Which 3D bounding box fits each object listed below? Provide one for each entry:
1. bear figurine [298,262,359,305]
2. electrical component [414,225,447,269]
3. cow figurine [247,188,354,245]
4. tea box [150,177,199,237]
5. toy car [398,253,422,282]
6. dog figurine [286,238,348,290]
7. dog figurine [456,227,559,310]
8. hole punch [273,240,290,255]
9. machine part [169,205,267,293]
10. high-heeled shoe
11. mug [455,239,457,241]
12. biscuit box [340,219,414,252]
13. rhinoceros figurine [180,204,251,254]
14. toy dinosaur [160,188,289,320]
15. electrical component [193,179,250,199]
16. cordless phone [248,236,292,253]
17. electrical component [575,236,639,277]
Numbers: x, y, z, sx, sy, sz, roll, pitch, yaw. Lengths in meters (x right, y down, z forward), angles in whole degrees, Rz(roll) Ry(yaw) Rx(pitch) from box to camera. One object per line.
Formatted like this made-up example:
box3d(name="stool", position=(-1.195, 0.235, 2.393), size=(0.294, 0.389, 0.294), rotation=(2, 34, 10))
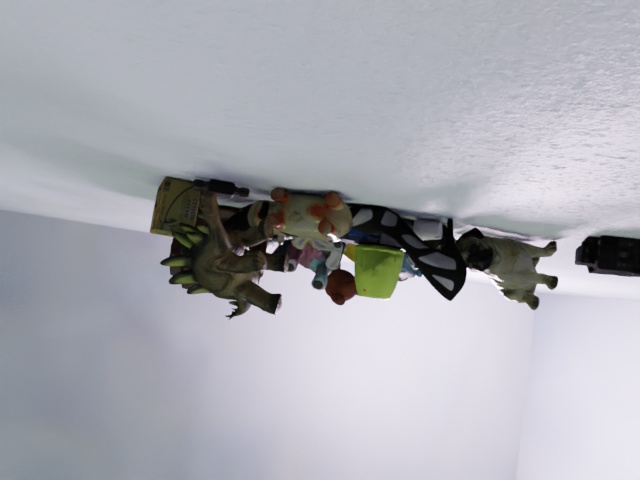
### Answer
box3d(name="bear figurine", position=(0.015, 0.081, 1.310), size=(0.120, 0.196, 0.132), rotation=(-24, 164, -36))
box3d(name="electrical component", position=(0.209, 0.012, 1.022), size=(0.045, 0.102, 0.078), rotation=(8, 149, -15))
box3d(name="cow figurine", position=(-0.036, -0.038, 0.910), size=(0.195, 0.085, 0.127), rotation=(5, 168, 27))
box3d(name="tea box", position=(-0.271, -0.055, 1.000), size=(0.068, 0.098, 0.170), rotation=(11, 176, -21))
box3d(name="toy car", position=(0.201, 0.026, 1.236), size=(0.103, 0.109, 0.161), rotation=(-18, 154, 18))
box3d(name="dog figurine", position=(-0.002, -0.004, 1.163), size=(0.108, 0.191, 0.219), rotation=(26, -156, -4))
box3d(name="dog figurine", position=(0.338, 0.052, 1.044), size=(0.191, 0.121, 0.172), rotation=(12, 141, 0))
box3d(name="hole punch", position=(-0.124, 0.011, 1.502), size=(0.142, 0.115, 0.092), rotation=(9, 167, -15))
box3d(name="machine part", position=(-0.220, 0.021, 1.180), size=(0.201, 0.201, 0.087), rotation=(10, 136, -10))
box3d(name="high-heeled shoe", position=(0.130, 0.022, 0.933), size=(0.249, 0.145, 0.086), rotation=(6, 174, 8))
box3d(name="mug", position=(0.219, 0.017, 1.124), size=(0.110, 0.080, 0.107), rotation=(3, -175, -9))
box3d(name="biscuit box", position=(0.083, -0.021, 1.016), size=(0.203, 0.059, 0.063), rotation=(10, 175, -16))
box3d(name="rhinoceros figurine", position=(-0.185, -0.007, 1.067), size=(0.190, 0.073, 0.112), rotation=(-30, -169, -20))
box3d(name="toy dinosaur", position=(-0.157, 0.055, 0.936), size=(0.199, 0.105, 0.470), rotation=(9, 149, 11))
box3d(name="electrical component", position=(-0.167, -0.085, 0.907), size=(0.094, 0.021, 0.063), rotation=(8, 176, -9))
box3d(name="cordless phone", position=(-0.084, -0.016, 1.351), size=(0.184, 0.088, 0.146), rotation=(-12, 172, 9))
box3d(name="electrical component", position=(0.509, 0.030, 0.912), size=(0.134, 0.058, 0.114), rotation=(6, 173, 21))
